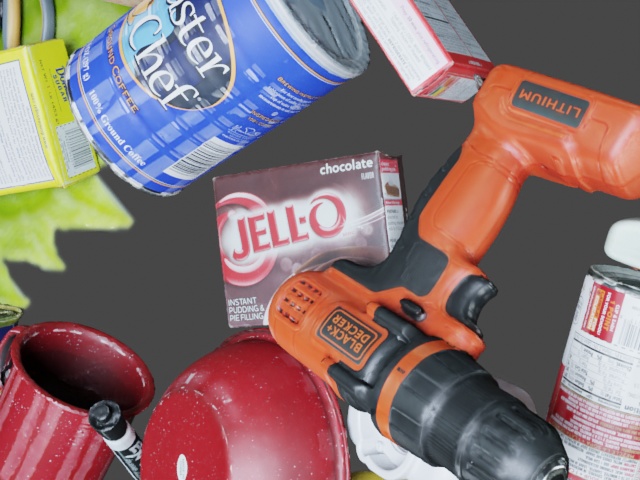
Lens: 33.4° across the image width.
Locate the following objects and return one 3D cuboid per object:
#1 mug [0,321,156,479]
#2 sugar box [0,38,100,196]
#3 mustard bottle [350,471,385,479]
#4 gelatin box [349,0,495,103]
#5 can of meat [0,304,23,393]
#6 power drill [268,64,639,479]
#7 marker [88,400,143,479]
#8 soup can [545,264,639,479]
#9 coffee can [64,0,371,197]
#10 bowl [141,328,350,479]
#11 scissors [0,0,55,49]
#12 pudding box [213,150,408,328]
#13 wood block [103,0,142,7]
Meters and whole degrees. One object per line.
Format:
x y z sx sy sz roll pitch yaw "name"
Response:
-0.171 0.104 0.680 0.117 0.093 0.082 40 115 26 "mug"
-0.239 -0.073 0.718 0.176 0.048 0.093 -5 105 29 "sugar box"
0.098 0.175 0.563 0.192 0.058 0.096 -3 96 27 "mustard bottle"
0.048 -0.116 0.560 0.030 0.073 0.089 -38 77 24 "gelatin box"
-0.248 0.090 0.710 0.058 0.101 0.084 8 99 26 "can of meat"
0.081 0.013 0.500 0.187 0.057 0.185 -50 45 -9 "power drill"
-0.115 0.124 0.640 0.020 0.121 0.020 -3 60 5 "marker"
0.151 0.070 0.524 0.069 0.068 0.102 18 101 25 "soup can"
-0.058 -0.102 0.599 0.140 0.102 0.103 -30 80 25 "coffee can"
-0.055 0.130 0.607 0.162 0.055 0.162 -9 79 49 "bowl"
-0.221 -0.210 0.723 0.096 0.016 0.202 -8 90 27 "scissors"
-0.004 0.001 0.614 0.114 0.039 0.090 -7 90 27 "pudding box"
-0.155 -0.186 0.585 0.091 0.205 0.090 19 102 25 "wood block"
